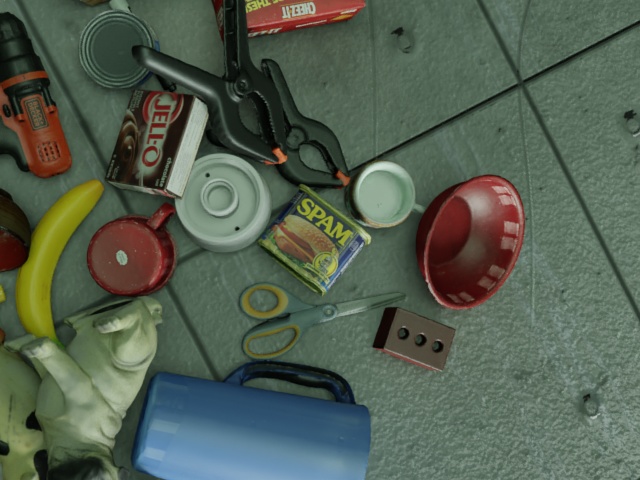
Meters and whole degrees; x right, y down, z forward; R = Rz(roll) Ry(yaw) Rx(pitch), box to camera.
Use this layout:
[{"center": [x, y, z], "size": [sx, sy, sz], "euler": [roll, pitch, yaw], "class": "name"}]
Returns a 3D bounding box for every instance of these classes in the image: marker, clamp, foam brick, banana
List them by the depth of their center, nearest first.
[{"center": [-0.091, -0.175, 1.151], "size": [0.210, 0.036, 0.164], "euler": [52, 59, -29], "class": "clamp"}, {"center": [-0.289, 0.024, 1.157], "size": [0.069, 0.037, 0.198], "euler": [15, 83, -29], "class": "banana"}, {"center": [-0.198, -0.220, 1.204], "size": [0.020, 0.020, 0.121], "euler": [-33, 94, -14], "class": "marker"}, {"center": [-0.032, -0.126, 1.227], "size": [0.171, 0.039, 0.120], "euler": [30, 85, -13], "class": "clamp"}, {"center": [0.109, 0.115, 1.234], "size": [0.078, 0.051, 0.053], "euler": [21, 82, -11], "class": "foam brick"}]

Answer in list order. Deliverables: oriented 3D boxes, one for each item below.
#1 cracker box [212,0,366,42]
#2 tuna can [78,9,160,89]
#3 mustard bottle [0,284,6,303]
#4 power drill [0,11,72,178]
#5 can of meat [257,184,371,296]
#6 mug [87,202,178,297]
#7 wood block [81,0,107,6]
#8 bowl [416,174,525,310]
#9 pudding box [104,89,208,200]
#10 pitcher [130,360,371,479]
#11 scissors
[{"center": [-0.055, -0.348, 1.221], "size": [0.164, 0.072, 0.214], "euler": [-13, 90, -13], "class": "cracker box"}, {"center": [-0.221, -0.209, 1.178], "size": [0.086, 0.033, 0.086], "euler": [0, 96, 3], "class": "tuna can"}, {"center": [-0.423, 0.082, 1.108], "size": [0.191, 0.058, 0.096], "euler": [-17, 89, -14], "class": "mustard bottle"}, {"center": [-0.376, -0.136, 1.135], "size": [0.187, 0.057, 0.184], "euler": [-19, 90, -14], "class": "power drill"}, {"center": [-0.008, 0.001, 1.206], "size": [0.102, 0.057, 0.084], "euler": [38, 81, 7], "class": "can of meat"}, {"center": [-0.195, 0.009, 1.143], "size": [0.093, 0.081, 0.117], "euler": [41, 90, -1], "class": "mug"}, {"center": [-0.182, -0.336, 1.138], "size": [0.206, 0.090, 0.090], "euler": [-18, 87, 12], "class": "wood block"}, {"center": [0.163, -0.004, 1.234], "size": [0.161, 0.055, 0.162], "euler": [-15, 116, -34], "class": "bowl"}, {"center": [-0.177, -0.106, 1.165], "size": [0.039, 0.090, 0.113], "euler": [26, 77, -56], "class": "pudding box"}, {"center": [-0.073, 0.210, 1.154], "size": [0.242, 0.149, 0.145], "euler": [14, 99, -9], "class": "pitcher"}, {"center": [-0.006, 0.069, 1.229], "size": [0.201, 0.016, 0.096], "euler": [-27, 92, -14], "class": "scissors"}]
